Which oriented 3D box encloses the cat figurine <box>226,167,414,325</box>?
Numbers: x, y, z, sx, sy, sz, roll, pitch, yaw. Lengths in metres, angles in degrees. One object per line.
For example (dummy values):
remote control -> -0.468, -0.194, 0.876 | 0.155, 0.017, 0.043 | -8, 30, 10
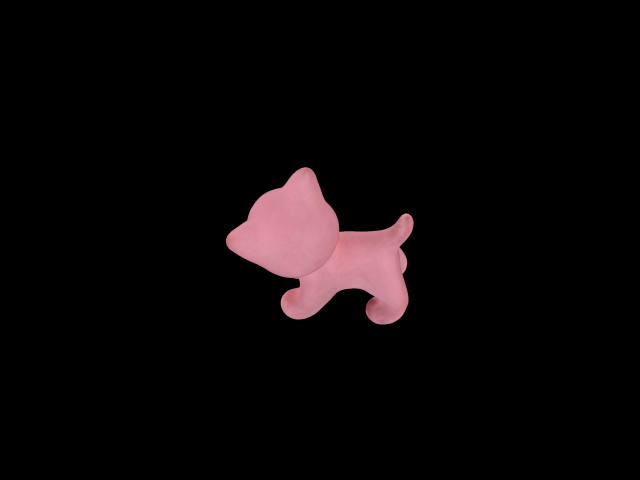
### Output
cat figurine -> 0.004, 0.001, 0.400 | 0.128, 0.118, 0.067 | 0, 50, 0
